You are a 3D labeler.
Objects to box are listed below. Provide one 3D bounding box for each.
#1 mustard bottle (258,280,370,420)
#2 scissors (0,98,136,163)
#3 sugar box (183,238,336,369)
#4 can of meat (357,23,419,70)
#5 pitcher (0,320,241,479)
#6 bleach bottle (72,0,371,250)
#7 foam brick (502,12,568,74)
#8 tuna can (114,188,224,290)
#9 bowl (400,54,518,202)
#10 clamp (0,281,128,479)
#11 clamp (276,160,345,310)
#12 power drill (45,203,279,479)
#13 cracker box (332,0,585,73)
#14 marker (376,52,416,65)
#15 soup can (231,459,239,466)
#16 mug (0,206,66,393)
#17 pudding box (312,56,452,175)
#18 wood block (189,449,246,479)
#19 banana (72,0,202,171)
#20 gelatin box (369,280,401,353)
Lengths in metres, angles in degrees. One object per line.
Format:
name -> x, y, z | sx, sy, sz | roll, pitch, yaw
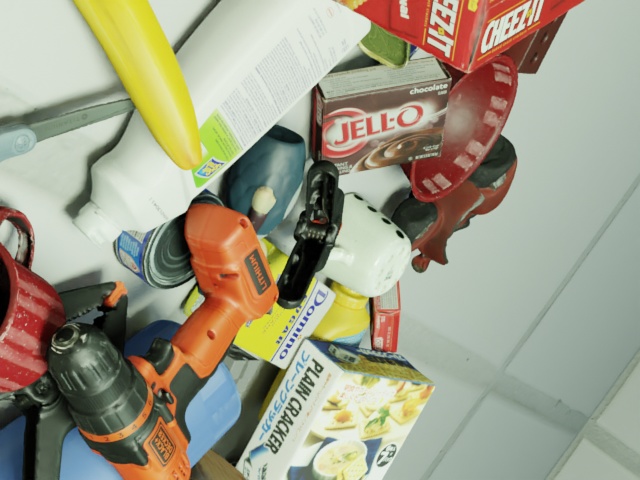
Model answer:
mustard bottle -> 0.004, 0.113, 1.116 | 0.096, 0.058, 0.192 | -11, 131, -52
scissors -> -0.192, -0.043, 0.639 | 0.201, 0.016, 0.096 | -9, 128, -49
sugar box -> -0.049, 0.057, 0.976 | 0.093, 0.048, 0.176 | -55, 152, -2
can of meat -> 0.074, -0.202, 0.856 | 0.083, 0.057, 0.102 | -43, 153, -26
pitcher -> -0.176, 0.179, 0.824 | 0.242, 0.145, 0.149 | -40, 178, -32
bleach bottle -> -0.076, -0.096, 0.733 | 0.250, 0.068, 0.102 | -46, 149, -8
foam brick -> 0.203, -0.212, 1.061 | 0.052, 0.051, 0.078 | -11, 131, -55
tuna can -> -0.112, -0.006, 0.807 | 0.086, 0.034, 0.086 | -37, 146, -31
bowl -> 0.122, -0.118, 1.035 | 0.161, 0.055, 0.162 | -39, 150, -28
clamp -> -0.206, 0.101, 0.725 | 0.036, 0.164, 0.209 | -23, -146, 51
clamp -> -0.006, 0.001, 0.901 | 0.171, 0.039, 0.120 | 38, 74, -82
power drill -> -0.104, 0.066, 0.739 | 0.187, 0.057, 0.184 | -59, 151, -31
cracker box -> 0.060, -0.200, 0.654 | 0.163, 0.214, 0.072 | -35, 147, -34
marker -> 0.086, -0.180, 0.944 | 0.121, 0.020, 0.020 | -47, 153, -13
soup can -> -0.055, 0.263, 1.188 | 0.102, 0.069, 0.069 | -16, 135, -50
mug -> -0.206, 0.036, 0.659 | 0.081, 0.093, 0.117 | 55, 47, -67
pudding box -> 0.050, -0.104, 0.903 | 0.113, 0.039, 0.090 | -13, 141, -12
wood block -> -0.106, 0.245, 0.932 | 0.091, 0.090, 0.206 | -51, -165, -6
banana -> -0.116, -0.120, 0.627 | 0.037, 0.069, 0.197 | -14, 145, 10
gelatin box -> 0.068, 0.065, 1.140 | 0.073, 0.030, 0.089 | 91, -1, -49
